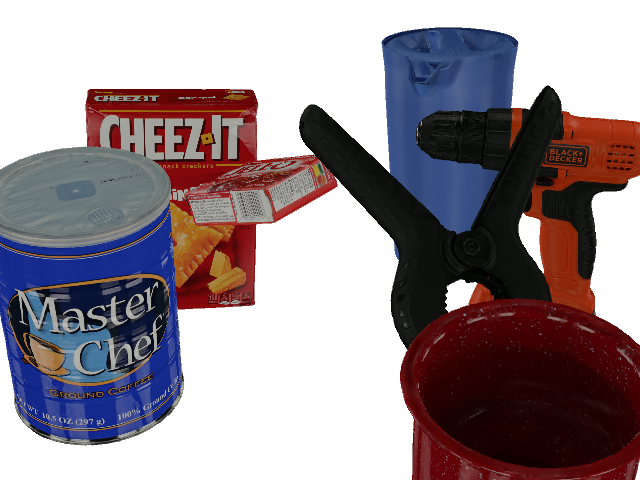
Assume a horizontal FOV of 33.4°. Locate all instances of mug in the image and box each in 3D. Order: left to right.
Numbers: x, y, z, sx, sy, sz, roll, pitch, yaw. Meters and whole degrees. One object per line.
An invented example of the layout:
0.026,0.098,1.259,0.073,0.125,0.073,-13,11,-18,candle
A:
0.088,0.083,0.399,0.117,0.081,0.093,5,36,9,mug

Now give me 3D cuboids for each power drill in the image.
0.167,-0.018,0.881,0.184,0.188,0.057,6,29,9,power drill

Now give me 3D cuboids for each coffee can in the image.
-0.133,0.031,0.614,0.103,0.140,0.103,0,31,0,coffee can

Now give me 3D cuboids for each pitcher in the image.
0.135,-0.095,1.101,0.149,0.243,0.145,-9,25,-17,pitcher

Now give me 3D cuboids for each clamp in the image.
0.072,0.005,0.622,0.164,0.210,0.036,0,-17,-9,clamp

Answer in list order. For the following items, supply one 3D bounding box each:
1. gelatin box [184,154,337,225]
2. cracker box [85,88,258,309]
-0.044,-0.038,0.785,0.089,0.030,0.073,-1,22,44,gelatin box
-0.145,-0.038,1.053,0.164,0.214,0.072,-1,21,-9,cracker box
